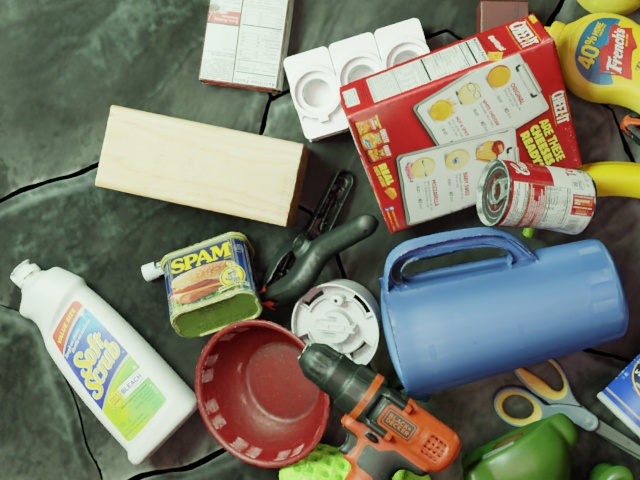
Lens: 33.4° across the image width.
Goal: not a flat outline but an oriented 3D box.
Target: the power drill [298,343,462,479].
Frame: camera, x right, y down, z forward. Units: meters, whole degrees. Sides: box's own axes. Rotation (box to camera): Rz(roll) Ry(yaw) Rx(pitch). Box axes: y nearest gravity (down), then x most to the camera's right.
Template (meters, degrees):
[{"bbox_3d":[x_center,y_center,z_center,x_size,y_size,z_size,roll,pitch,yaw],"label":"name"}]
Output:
[{"bbox_3d":[0.019,0.218,1.059,0.184,0.057,0.188,35,96,5],"label":"power drill"}]

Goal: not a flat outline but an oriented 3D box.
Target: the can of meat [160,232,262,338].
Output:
[{"bbox_3d":[-0.116,0.050,1.148,0.102,0.057,0.084,-19,49,5],"label":"can of meat"}]

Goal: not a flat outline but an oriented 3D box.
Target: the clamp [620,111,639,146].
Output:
[{"bbox_3d":[0.424,-0.100,1.122,0.210,0.036,0.164,2,84,7],"label":"clamp"}]

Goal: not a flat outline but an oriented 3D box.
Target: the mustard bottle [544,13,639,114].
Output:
[{"bbox_3d":[0.309,-0.185,1.111,0.192,0.058,0.096,22,78,17],"label":"mustard bottle"}]

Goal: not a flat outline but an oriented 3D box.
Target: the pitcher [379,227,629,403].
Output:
[{"bbox_3d":[0.185,0.068,1.105,0.243,0.149,0.145,-14,70,2],"label":"pitcher"}]

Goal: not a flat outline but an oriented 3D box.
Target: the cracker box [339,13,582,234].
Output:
[{"bbox_3d":[0.144,-0.117,1.095,0.214,0.072,0.164,-20,129,5],"label":"cracker box"}]

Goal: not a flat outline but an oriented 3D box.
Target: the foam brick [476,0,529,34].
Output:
[{"bbox_3d":[0.193,-0.212,1.134,0.053,0.051,0.078,2,92,4],"label":"foam brick"}]

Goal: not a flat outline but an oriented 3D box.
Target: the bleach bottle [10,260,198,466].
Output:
[{"bbox_3d":[-0.252,0.125,1.182,0.251,0.068,0.102,44,95,5],"label":"bleach bottle"}]

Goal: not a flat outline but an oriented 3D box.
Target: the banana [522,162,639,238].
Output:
[{"bbox_3d":[0.311,-0.051,1.139,0.198,0.037,0.069,-8,109,7],"label":"banana"}]

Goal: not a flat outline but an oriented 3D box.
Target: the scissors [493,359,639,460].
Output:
[{"bbox_3d":[0.271,0.204,1.153,0.096,0.016,0.202,-44,83,9],"label":"scissors"}]

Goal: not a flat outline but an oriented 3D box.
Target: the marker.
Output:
[{"bbox_3d":[-0.140,0.017,1.188,0.121,0.020,0.020,-20,90,5],"label":"marker"}]

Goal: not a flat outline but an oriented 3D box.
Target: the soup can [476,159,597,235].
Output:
[{"bbox_3d":[0.219,-0.042,1.078,0.102,0.069,0.068,6,93,-18],"label":"soup can"}]

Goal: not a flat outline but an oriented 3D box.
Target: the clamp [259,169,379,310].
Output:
[{"bbox_3d":[-0.008,0.001,1.151,0.039,0.120,0.172,38,114,-24],"label":"clamp"}]

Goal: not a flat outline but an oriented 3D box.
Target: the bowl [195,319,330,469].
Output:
[{"bbox_3d":[-0.052,0.159,1.143,0.162,0.055,0.162,4,100,25],"label":"bowl"}]

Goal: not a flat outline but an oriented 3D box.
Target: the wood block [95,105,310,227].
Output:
[{"bbox_3d":[-0.122,-0.078,1.148,0.206,0.091,0.090,12,92,5],"label":"wood block"}]

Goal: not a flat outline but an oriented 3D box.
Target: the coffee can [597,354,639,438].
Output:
[{"bbox_3d":[0.374,0.149,1.105,0.103,0.103,0.140,43,95,2],"label":"coffee can"}]

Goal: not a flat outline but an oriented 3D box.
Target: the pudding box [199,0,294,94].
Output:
[{"bbox_3d":[-0.079,-0.221,1.165,0.090,0.039,0.113,9,95,4],"label":"pudding box"}]
